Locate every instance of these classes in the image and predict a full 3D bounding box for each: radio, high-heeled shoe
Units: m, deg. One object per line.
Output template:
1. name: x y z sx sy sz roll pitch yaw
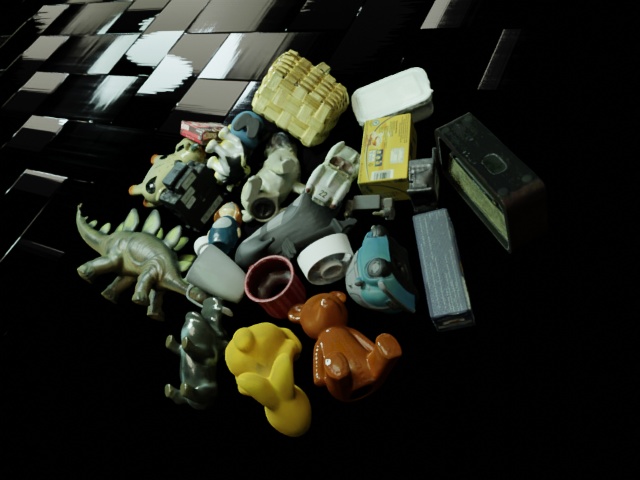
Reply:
1. radio: 0.280 -0.101 0.892 0.073 0.131 0.230 -29 49 0
2. high-heeled shoe: -0.056 -0.024 1.052 0.249 0.086 0.145 -35 1 -34

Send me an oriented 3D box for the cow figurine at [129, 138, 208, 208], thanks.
1. cow figurine: -0.337 -0.162 1.247 0.127 0.085 0.195 7 56 35

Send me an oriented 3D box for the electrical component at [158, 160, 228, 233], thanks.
1. electrical component: -0.271 -0.100 1.138 0.058 0.134 0.115 17 63 34

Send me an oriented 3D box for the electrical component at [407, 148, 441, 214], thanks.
1. electrical component: 0.192 -0.114 0.980 0.048 0.074 0.119 -5 58 20

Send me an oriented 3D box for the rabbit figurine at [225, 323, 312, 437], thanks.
1. rabbit figurine: -0.065 0.214 0.821 0.122 0.162 0.173 -26 66 -11

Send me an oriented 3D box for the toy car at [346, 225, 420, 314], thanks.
1. toy car: 0.091 0.058 0.883 0.103 0.109 0.162 -32 38 23

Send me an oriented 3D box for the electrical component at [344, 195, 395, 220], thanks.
1. electrical component: 0.089 -0.055 0.985 0.102 0.078 0.045 0 79 18

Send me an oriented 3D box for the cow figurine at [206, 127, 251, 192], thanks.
1. cow figurine: -0.185 -0.156 1.146 0.098 0.167 0.068 37 68 8

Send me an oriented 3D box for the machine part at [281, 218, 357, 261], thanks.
1. machine part: -0.002 -0.003 0.962 0.139 0.084 0.039 -20 80 -18

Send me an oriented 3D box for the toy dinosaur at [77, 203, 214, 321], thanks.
1. toy dinosaur: -0.390 0.033 1.119 0.472 0.104 0.198 21 58 24

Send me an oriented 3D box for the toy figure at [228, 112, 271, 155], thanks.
1. toy figure: -0.156 -0.235 1.178 0.089 0.082 0.180 -34 4 -11

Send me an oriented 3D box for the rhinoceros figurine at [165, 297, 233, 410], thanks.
1. rhinoceros figurine: -0.197 0.189 0.911 0.073 0.112 0.190 -22 58 46

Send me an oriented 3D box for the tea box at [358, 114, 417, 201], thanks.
1. tea box: 0.133 -0.158 1.042 0.098 0.068 0.170 -3 54 21

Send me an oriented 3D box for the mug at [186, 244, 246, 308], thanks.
1. mug: -0.187 0.079 0.990 0.107 0.081 0.109 31 72 1

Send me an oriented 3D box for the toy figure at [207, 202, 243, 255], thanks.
1. toy figure: -0.186 -0.031 1.085 0.064 0.057 0.154 19 38 -12

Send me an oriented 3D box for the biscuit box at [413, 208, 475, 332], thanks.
1. biscuit box: 0.199 0.044 0.869 0.063 0.059 0.203 -14 52 16

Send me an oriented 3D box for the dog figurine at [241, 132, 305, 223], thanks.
1. dog figurine: -0.106 -0.131 1.125 0.172 0.121 0.191 -29 34 1

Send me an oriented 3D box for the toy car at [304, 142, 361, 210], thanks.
1. toy car: 0.031 -0.124 1.022 0.073 0.056 0.202 32 38 0

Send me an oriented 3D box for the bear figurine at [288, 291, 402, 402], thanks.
1. bear figurine: 0.030 0.143 0.833 0.120 0.131 0.196 -13 52 -16
